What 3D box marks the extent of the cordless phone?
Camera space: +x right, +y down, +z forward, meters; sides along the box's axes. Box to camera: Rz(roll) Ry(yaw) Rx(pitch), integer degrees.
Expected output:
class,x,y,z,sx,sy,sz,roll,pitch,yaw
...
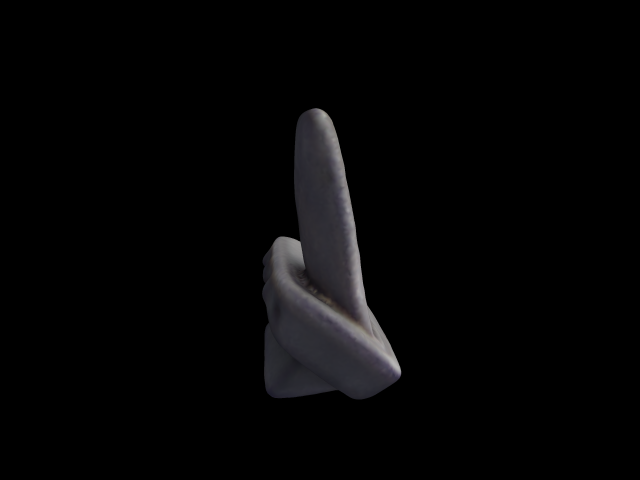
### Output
class,x,y,z,sx,sy,sz,roll,pitch,yaw
cordless phone,0.004,0.001,0.400,0.094,0.185,0.147,-3,15,-9
